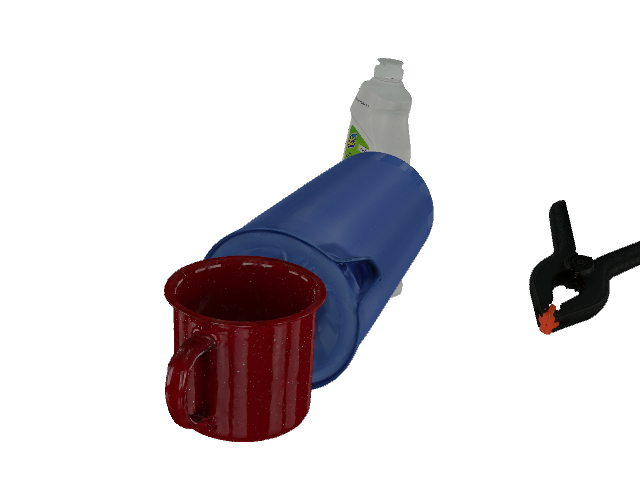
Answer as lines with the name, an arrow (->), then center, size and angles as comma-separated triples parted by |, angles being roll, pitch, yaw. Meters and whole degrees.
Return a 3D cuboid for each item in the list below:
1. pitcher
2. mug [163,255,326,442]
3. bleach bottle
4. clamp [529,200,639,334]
pitcher -> 0.001, 0.014, 0.885 | 0.149, 0.145, 0.242 | 22, 28, 14
mug -> -0.050, 0.068, 0.616 | 0.093, 0.081, 0.117 | 13, 25, 23
bleach bottle -> 0.061, -0.070, 1.160 | 0.068, 0.251, 0.103 | -3, 23, -29
clamp -> 0.258, 0.025, 1.098 | 0.120, 0.039, 0.171 | 28, 51, 32
